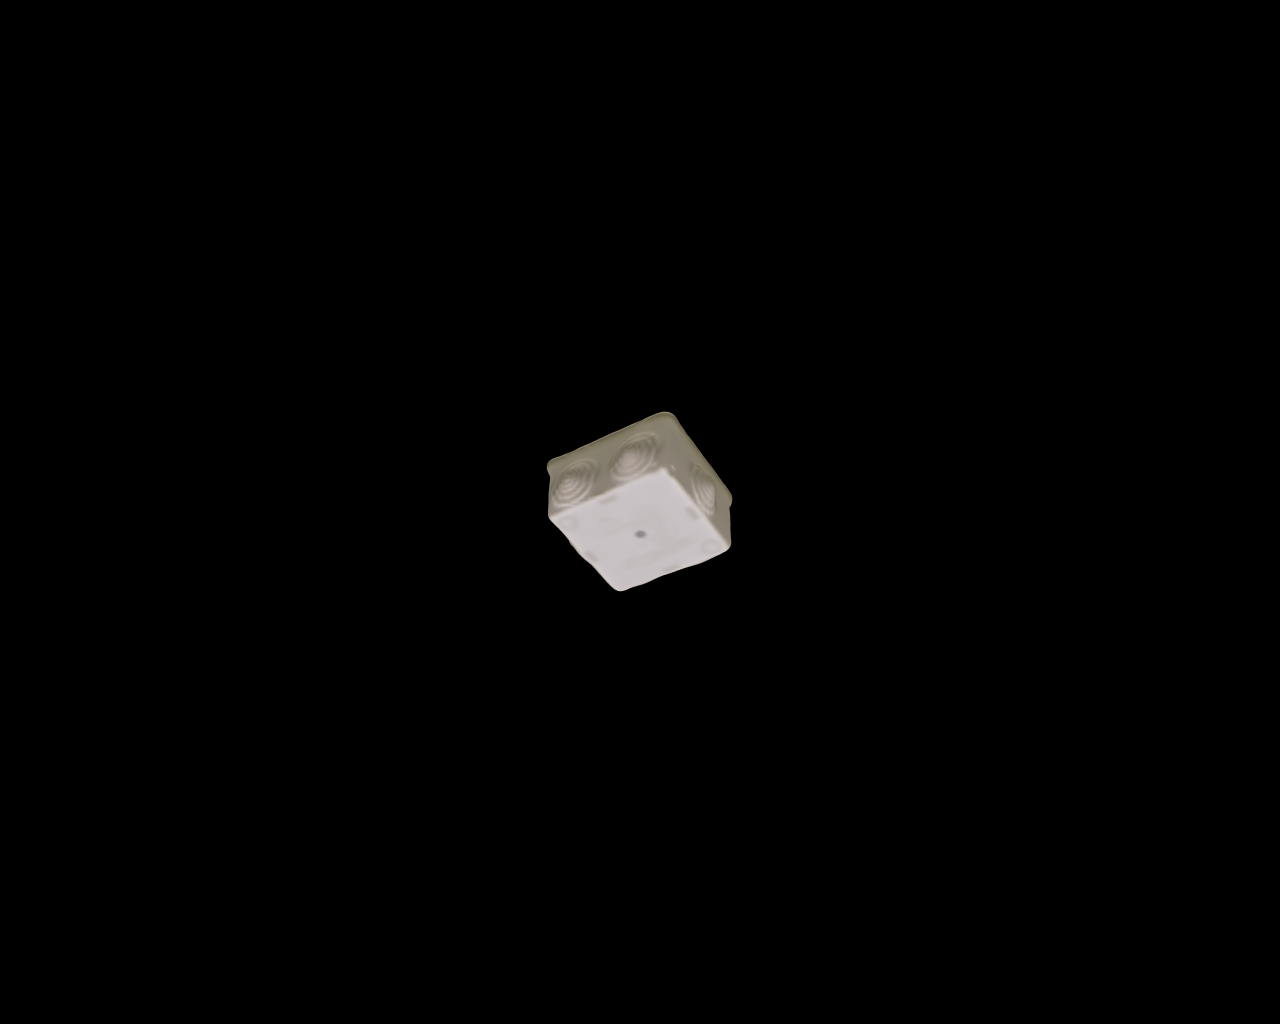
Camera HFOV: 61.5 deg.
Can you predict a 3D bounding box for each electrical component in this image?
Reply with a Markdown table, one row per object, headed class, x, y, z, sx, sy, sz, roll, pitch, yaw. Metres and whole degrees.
| class | x | y | z | sx | sy | sz | roll | pitch | yaw |
| --- | --- | --- | --- | --- | --- | --- | --- | --- | --- |
| electrical component | 0.001 | -0.003 | 0.650 | 0.099 | 0.048 | 0.099 | -22 | -48 | 21 |
